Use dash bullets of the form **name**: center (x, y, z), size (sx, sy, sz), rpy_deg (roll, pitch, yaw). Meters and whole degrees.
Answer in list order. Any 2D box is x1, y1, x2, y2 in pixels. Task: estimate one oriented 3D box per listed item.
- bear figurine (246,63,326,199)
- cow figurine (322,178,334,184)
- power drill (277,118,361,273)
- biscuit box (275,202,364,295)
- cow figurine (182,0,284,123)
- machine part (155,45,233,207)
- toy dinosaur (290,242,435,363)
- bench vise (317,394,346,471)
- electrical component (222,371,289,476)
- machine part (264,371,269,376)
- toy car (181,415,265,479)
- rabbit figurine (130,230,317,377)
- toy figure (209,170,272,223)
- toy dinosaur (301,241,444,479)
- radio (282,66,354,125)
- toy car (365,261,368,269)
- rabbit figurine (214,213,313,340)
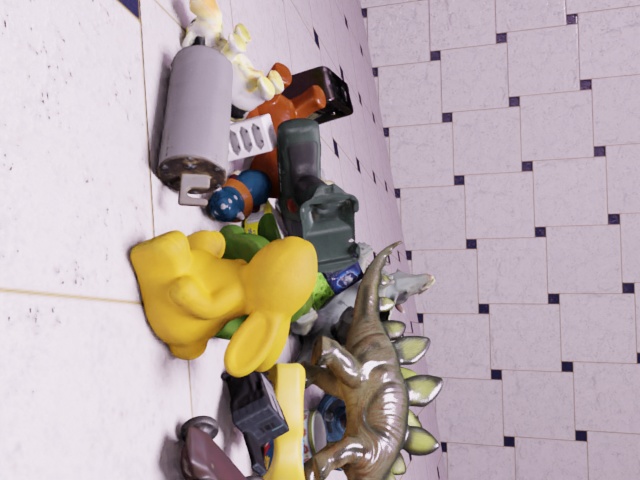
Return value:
- **bear figurine**: center (-0.062, -0.161, 0.866), size (0.120, 0.132, 0.196), rpy_deg (23, 48, -38)
- **cow figurine**: center (-0.035, -0.141, 1.029), size (0.127, 0.086, 0.194), rpy_deg (-43, 120, -65)
- **power drill**: center (-0.008, -0.038, 0.734), size (0.207, 0.086, 0.231), rpy_deg (-110, -165, -61)
- **biscuit box**: center (-0.002, -0.003, 0.923), size (0.203, 0.063, 0.059), rpy_deg (56, -2, 36)
- **cow figurine**: center (-0.136, -0.249, 0.742), size (0.167, 0.098, 0.068), rpy_deg (52, 29, -19)
- **machine part**: center (-0.144, -0.143, 0.633), size (0.079, 0.079, 0.243), rpy_deg (55, 29, -57)
- **toy dinosaur**: center (0.042, 0.146, 0.971), size (0.405, 0.131, 0.192), rpy_deg (-37, 146, -32)
- **bench vise**: center (0.065, 0.278, 0.937), size (0.223, 0.129, 0.240), rpy_deg (-61, 175, -31)
- **electrical component**: center (-0.072, 0.209, 0.635), size (0.119, 0.048, 0.074), rpy_deg (59, -4, 49)
- **machine part**: center (-0.083, 0.133, 0.740), size (0.139, 0.039, 0.084), rpy_deg (-83, 162, -52)
- **toy car**: center (-0.098, 0.263, 0.559), size (0.089, 0.053, 0.201), rpy_deg (-107, 174, -51)
- **rabbit figurine**: center (-0.083, 0.053, 0.537), size (0.121, 0.173, 0.162), rpy_deg (40, 37, -73)
- **toy figure**: center (-0.110, -0.057, 0.734), size (0.057, 0.064, 0.154), rpy_deg (-66, 173, 24)
- **toy dinosaur**: center (0.072, 0.204, 0.784), size (0.105, 0.198, 0.471), rpy_deg (133, -37, -60)
- **radio**: center (-0.015, -0.285, 1.101), size (0.229, 0.131, 0.073), rpy_deg (-28, 105, -75)
- **toy car**: center (0.075, 0.070, 1.208), size (0.201, 0.056, 0.073), rpy_deg (119, -53, -78)
- **rabbit figurine**: center (-0.075, 0.053, 0.693), size (0.170, 0.121, 0.159), rpy_deg (30, 32, -62)
